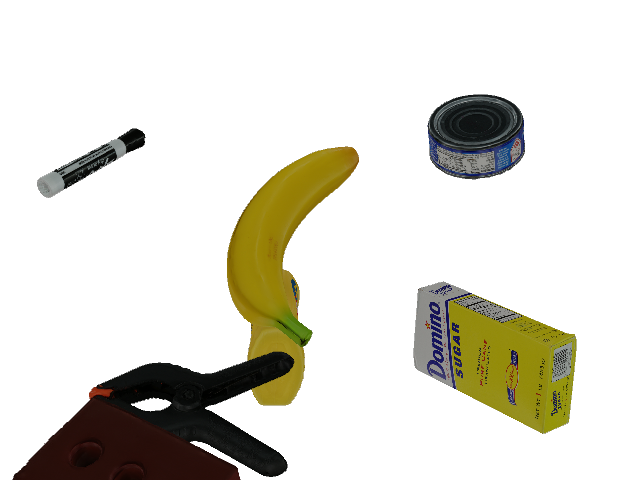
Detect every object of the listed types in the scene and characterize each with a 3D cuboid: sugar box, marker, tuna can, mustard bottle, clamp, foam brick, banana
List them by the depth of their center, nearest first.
[{"bbox_3d":[-0.075,0.111,0.435,0.078,0.051,0.052,20,45,25],"label":"foam brick"},{"bbox_3d":[-0.023,-0.006,0.737,0.069,0.197,0.037,20,-45,-4],"label":"banana"},{"bbox_3d":[-0.101,0.130,0.884,0.171,0.039,0.120,11,38,4],"label":"clamp"},{"bbox_3d":[0.139,-0.094,0.951,0.086,0.034,0.086,-7,40,5],"label":"tuna can"},{"bbox_3d":[-0.202,-0.071,0.954,0.020,0.020,0.120,0,27,41],"label":"marker"},{"bbox_3d":[0.166,0.111,1.049,0.048,0.093,0.176,-14,23,-39],"label":"sugar box"},{"bbox_3d":[-0.049,0.085,1.142,0.058,0.096,0.191,-1,27,-4],"label":"mustard bottle"}]
